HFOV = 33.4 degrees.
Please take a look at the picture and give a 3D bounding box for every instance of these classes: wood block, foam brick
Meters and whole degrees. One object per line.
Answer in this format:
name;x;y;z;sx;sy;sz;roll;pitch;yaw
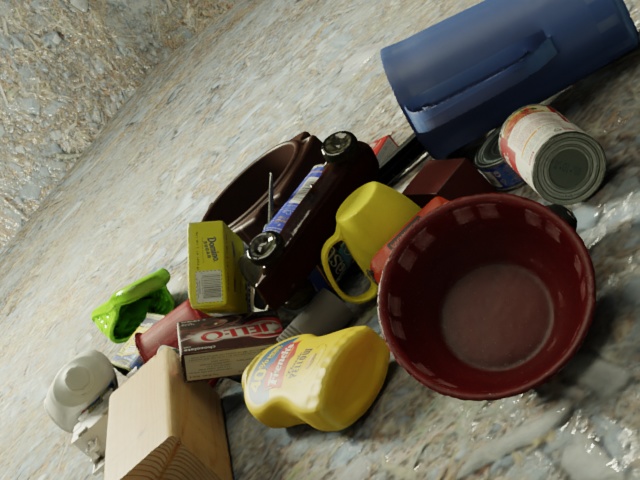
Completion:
wood block;-0.154;0.202;1.070;0.091;0.090;0.206;-41;19;5
foam brick;0.129;-0.047;1.069;0.051;0.053;0.078;-49;20;-14

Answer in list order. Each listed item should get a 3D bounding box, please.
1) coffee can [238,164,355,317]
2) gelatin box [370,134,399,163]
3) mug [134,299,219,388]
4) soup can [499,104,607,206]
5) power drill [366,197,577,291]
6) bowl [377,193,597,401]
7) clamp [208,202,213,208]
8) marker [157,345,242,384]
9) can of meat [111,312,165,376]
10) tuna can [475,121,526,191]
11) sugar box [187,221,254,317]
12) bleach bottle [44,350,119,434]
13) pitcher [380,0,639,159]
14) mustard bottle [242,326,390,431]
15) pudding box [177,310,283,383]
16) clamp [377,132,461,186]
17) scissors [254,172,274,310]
coffee can;-0.008;0.001;1.170;0.140;0.102;0.103;-52;20;-23
gelatin box;0.054;-0.086;1.339;0.073;0.030;0.089;-21;30;48
mug;-0.151;0.130;1.239;0.081;0.093;0.117;-37;50;5
soup can;0.206;-0.077;0.952;0.068;0.068;0.102;-41;20;9
power drill;0.123;0.021;0.931;0.184;0.057;0.188;-44;19;3
bowl;0.127;0.048;0.800;0.162;0.055;0.162;-8;65;17
clamp;-0.144;-0.023;1.597;0.120;0.039;0.171;-29;24;40
marker;-0.124;0.137;1.167;0.121;0.020;0.020;11;50;27
can of meat;-0.216;0.144;1.370;0.084;0.057;0.102;-52;20;-17
tuna can;0.195;-0.090;1.052;0.086;0.033;0.086;-38;20;16
sugar box;-0.108;0.040;1.199;0.048;0.093;0.176;-4;-10;8
bleach bottle;-0.298;0.185;1.315;0.102;0.068;0.251;-46;-1;-15
pitcher;0.192;-0.186;1.085;0.243;0.144;0.149;-26;60;18
mustard bottle;-0.019;0.130;0.993;0.192;0.058;0.096;-14;39;56
pudding box;-0.093;0.111;1.132;0.113;0.039;0.090;-9;18;-7
clamp;0.137;-0.132;1.254;0.165;0.036;0.209;-15;37;52
scissors;-0.061;0.012;1.223;0.202;0.016;0.096;86;-162;-64
